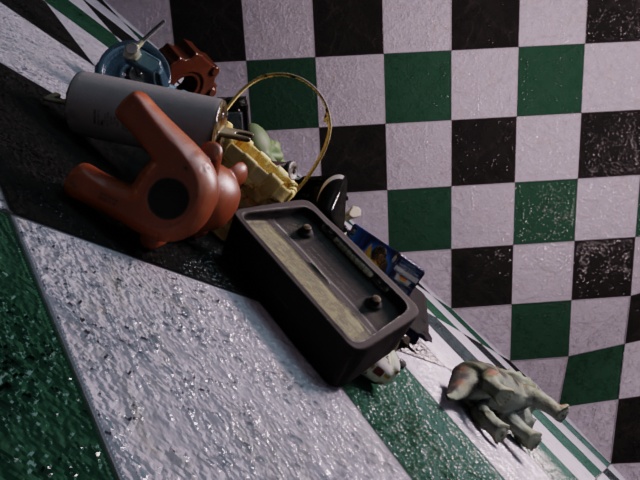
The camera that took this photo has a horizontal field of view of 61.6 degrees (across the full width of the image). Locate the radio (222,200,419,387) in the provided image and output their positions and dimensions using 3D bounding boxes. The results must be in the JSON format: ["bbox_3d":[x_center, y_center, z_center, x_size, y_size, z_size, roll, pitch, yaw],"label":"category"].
[{"bbox_3d":[-0.001,0.050,0.641,0.131,0.073,0.230,-16,53,-43],"label":"radio"}]

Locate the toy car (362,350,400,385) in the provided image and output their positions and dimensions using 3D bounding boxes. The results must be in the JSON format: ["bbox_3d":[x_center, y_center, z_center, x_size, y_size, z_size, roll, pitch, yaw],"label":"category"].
[{"bbox_3d":[0.053,0.128,0.739,0.073,0.056,0.202,40,8,-18],"label":"toy car"}]

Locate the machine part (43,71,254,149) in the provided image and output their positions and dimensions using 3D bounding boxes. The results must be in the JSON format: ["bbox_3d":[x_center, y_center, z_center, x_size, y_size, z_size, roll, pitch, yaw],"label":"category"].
[{"bbox_3d":[-0.199,-0.143,0.628,0.243,0.079,0.079,12,10,-3],"label":"machine part"}]

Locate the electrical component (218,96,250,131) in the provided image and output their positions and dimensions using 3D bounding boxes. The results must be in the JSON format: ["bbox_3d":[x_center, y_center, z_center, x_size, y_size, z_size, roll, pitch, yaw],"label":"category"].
[{"bbox_3d":[-0.157,-0.204,0.982,0.134,0.058,0.114,-115,-160,-73],"label":"electrical component"}]

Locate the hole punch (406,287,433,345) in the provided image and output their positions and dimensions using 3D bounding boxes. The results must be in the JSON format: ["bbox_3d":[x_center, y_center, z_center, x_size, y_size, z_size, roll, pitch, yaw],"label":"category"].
[{"bbox_3d":[0.163,0.155,1.118,0.142,0.092,0.116,40,37,-37],"label":"hole punch"}]

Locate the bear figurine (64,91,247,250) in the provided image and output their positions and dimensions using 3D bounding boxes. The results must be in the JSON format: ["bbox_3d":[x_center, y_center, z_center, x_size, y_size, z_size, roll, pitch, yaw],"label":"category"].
[{"bbox_3d":[-0.147,-0.062,0.556,0.132,0.120,0.196,38,6,-8],"label":"bear figurine"}]

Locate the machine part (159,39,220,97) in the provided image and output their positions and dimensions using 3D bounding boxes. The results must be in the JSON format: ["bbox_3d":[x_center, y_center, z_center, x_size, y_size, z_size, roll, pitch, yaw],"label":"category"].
[{"bbox_3d":[-0.296,-0.328,1.127,0.056,0.179,0.179,48,9,18],"label":"machine part"}]

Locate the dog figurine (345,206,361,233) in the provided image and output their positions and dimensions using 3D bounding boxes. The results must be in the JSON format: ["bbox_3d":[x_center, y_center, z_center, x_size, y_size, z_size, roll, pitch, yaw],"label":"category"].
[{"bbox_3d":[-0.011,-0.026,1.246,0.172,0.121,0.191,20,-12,-20],"label":"dog figurine"}]

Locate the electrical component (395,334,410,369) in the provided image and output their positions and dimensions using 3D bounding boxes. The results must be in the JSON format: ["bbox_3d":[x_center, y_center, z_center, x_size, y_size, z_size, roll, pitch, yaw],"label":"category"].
[{"bbox_3d":[0.100,0.149,0.854,0.102,0.078,0.045,35,-32,-21],"label":"electrical component"}]

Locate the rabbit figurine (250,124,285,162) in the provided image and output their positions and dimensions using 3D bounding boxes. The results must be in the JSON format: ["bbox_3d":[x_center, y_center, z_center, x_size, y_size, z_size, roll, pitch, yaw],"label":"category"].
[{"bbox_3d":[-0.143,-0.183,1.236,0.170,0.121,0.159,72,-2,-58],"label":"rabbit figurine"}]

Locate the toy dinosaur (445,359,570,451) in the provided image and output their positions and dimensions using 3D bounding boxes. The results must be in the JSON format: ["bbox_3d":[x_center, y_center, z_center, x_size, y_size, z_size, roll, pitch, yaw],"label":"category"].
[{"bbox_3d":[0.325,0.292,1.029,0.404,0.131,0.192,33,-1,-31],"label":"toy dinosaur"}]

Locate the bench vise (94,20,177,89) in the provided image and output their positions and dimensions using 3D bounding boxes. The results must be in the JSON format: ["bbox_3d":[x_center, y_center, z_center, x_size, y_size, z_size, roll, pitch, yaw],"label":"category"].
[{"bbox_3d":[-0.281,-0.262,0.908,0.223,0.129,0.240,34,-10,-8],"label":"bench vise"}]

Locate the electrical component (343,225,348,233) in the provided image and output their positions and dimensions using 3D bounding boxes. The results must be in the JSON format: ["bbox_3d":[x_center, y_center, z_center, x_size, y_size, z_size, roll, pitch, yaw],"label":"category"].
[{"bbox_3d":[-0.015,-0.002,0.878,0.047,0.119,0.075,55,8,-10],"label":"electrical component"}]

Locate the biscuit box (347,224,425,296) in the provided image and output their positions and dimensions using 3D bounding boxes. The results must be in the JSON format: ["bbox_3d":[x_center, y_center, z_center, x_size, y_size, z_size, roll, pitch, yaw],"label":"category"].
[{"bbox_3d":[0.102,0.033,0.946,0.062,0.059,0.203,32,3,-25],"label":"biscuit box"}]

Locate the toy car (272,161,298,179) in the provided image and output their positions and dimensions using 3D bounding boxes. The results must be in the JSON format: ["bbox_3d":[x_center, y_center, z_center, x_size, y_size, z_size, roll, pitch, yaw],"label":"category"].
[{"bbox_3d":[-0.117,-0.111,0.952,0.089,0.053,0.202,6,17,28],"label":"toy car"}]

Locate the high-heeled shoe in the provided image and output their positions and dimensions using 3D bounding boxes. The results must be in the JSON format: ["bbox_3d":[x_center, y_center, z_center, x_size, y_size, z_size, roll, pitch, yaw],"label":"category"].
[{"bbox_3d":[-0.030,-0.062,0.831,0.145,0.086,0.249,3,7,6],"label":"high-heeled shoe"}]
